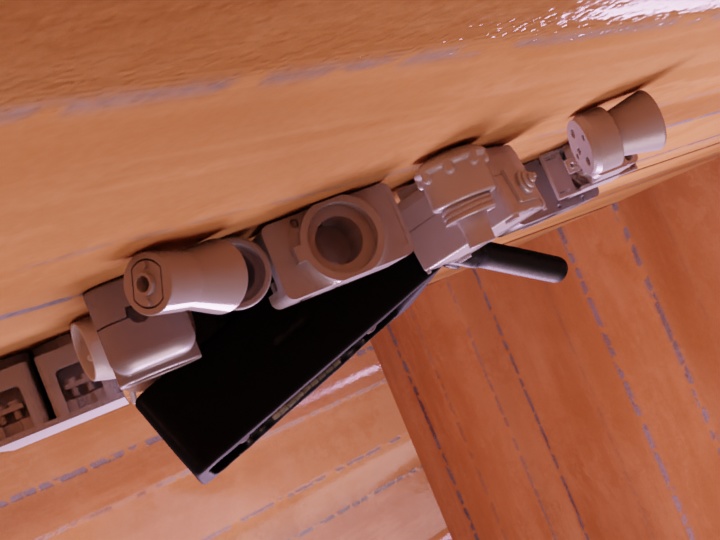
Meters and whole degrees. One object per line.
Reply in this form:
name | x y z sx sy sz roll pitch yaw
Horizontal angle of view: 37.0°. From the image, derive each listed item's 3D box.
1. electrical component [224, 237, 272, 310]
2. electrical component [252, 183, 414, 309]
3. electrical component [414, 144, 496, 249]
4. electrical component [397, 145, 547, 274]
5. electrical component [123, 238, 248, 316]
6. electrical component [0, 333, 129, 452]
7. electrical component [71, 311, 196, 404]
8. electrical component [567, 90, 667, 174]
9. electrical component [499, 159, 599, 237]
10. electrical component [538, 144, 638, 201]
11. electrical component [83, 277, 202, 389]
electrical component | -0.082 0.004 0.676 0.044 0.044 0.065 -22 -179 -14
electrical component | -0.018 -0.015 0.686 0.089 0.050 0.056 -22 177 -18
electrical component | 0.065 -0.044 0.672 0.048 0.062 0.048 -22 176 -1
electrical component | 0.079 -0.049 0.747 0.096 0.061 0.062 -34 171 31
electrical component | -0.099 0.006 0.597 0.044 0.044 0.065 -25 171 29
electrical component | -0.249 0.097 0.865 0.105 0.060 0.186 -22 176 -13
electrical component | -0.159 0.060 0.771 0.077 0.079 0.043 -21 -146 -27
electrical component | 0.179 -0.096 0.753 0.055 0.045 0.045 -22 176 -5
electrical component | 0.157 -0.069 0.965 0.089 0.050 0.056 -21 176 -22
electrical component | 0.201 -0.095 0.917 0.081 0.042 0.064 -22 175 -16
electrical component | -0.136 0.037 0.677 0.054 0.059 0.095 -22 176 -12
